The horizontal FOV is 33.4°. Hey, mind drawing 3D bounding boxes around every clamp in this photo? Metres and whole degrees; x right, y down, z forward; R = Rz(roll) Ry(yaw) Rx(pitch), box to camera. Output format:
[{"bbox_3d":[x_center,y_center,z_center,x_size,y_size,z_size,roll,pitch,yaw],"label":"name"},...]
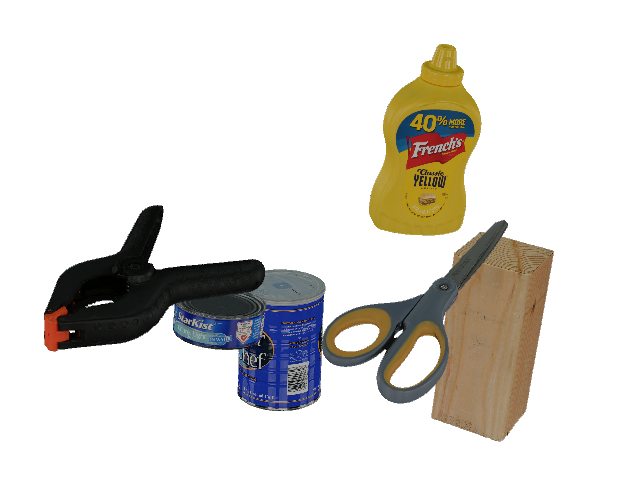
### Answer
[{"bbox_3d":[-0.139,0.025,0.782,0.171,0.039,0.120,-21,38,-40],"label":"clamp"}]

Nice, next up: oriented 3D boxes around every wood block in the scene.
[{"bbox_3d":[0.194,0.108,1.210,0.090,0.206,0.090,16,24,25],"label":"wood block"}]

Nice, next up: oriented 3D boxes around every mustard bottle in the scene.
[{"bbox_3d":[0.108,-0.100,1.058,0.096,0.192,0.058,3,27,-10],"label":"mustard bottle"}]

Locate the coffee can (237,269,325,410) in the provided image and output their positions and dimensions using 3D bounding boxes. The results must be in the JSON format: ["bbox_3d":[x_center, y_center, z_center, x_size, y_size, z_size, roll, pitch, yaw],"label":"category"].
[{"bbox_3d":[-0.048,0.117,1.272,0.103,0.140,0.103,2,19,-1],"label":"coffee can"}]

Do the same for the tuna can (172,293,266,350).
[{"bbox_3d":[-0.095,0.072,0.997,0.086,0.034,0.086,7,15,-2],"label":"tuna can"}]

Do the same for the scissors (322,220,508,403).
[{"bbox_3d":[0.067,0.039,0.765,0.096,0.016,0.201,10,40,17],"label":"scissors"}]
